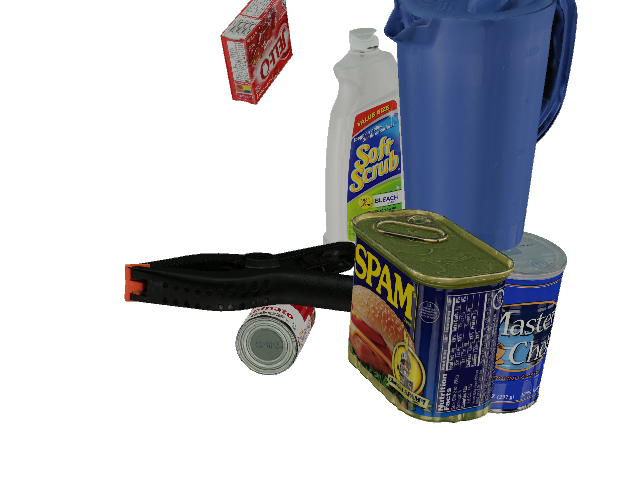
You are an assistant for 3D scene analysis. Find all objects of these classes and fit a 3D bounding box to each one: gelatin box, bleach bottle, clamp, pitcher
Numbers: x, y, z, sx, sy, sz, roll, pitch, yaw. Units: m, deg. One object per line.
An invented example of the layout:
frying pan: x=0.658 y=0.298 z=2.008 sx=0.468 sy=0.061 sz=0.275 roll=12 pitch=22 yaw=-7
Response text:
gelatin box: x=-0.058 y=-0.185 z=1.018 sx=0.030 sy=0.073 sz=0.089 roll=13 pitch=46 yaw=20
bleach bottle: x=0.046 y=-0.107 z=1.182 sx=0.102 sy=0.251 sz=0.068 roll=-10 pitch=24 yaw=-13
clamp: x=-0.037 y=0.031 z=0.795 sx=0.209 sy=0.036 sz=0.165 roll=-2 pitch=12 yaw=-23
pitcher: x=0.139 y=-0.108 z=0.934 sx=0.149 sy=0.243 sz=0.145 roll=6 pitch=32 yaw=13

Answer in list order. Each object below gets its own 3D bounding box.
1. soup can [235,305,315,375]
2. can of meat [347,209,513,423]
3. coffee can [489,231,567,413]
soup can: x=-0.048 y=0.095 z=1.146 sx=0.068 sy=0.068 sz=0.102 roll=0 pitch=16 yaw=11
can of meat: x=0.054 y=0.039 z=0.573 sx=0.057 sy=0.084 sz=0.102 roll=-6 pitch=22 yaw=-23
coffee can: x=0.161 y=0.071 z=0.975 sx=0.103 sy=0.140 sz=0.103 roll=5 pitch=23 yaw=-2
